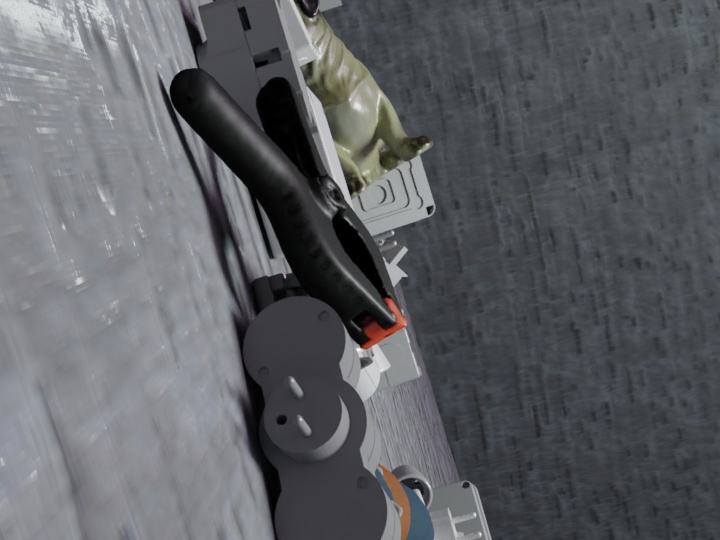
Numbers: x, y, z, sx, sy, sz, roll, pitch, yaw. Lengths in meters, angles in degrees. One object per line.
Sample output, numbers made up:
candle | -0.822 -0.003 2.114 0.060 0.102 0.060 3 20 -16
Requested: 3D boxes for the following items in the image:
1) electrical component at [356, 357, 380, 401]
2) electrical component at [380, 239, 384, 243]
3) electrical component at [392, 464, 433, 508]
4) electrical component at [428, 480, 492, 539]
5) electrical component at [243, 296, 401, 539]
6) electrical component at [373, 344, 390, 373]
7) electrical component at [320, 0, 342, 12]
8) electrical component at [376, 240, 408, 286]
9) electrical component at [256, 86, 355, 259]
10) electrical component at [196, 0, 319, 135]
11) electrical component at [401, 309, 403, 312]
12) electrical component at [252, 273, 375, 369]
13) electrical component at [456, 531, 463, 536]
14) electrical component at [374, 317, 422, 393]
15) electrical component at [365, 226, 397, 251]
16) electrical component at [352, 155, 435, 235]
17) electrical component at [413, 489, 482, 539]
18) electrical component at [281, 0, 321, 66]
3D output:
electrical component | -0.014 0.060 0.732 0.081 0.043 0.043 65 9 -64
electrical component | 0.003 -0.007 1.159 0.066 0.055 0.048 -86 159 -79
electrical component | 0.045 0.202 0.993 0.046 0.040 0.040 -124 -163 -84
electrical component | 0.088 0.268 1.038 0.057 0.078 0.113 73 3 -48
electrical component | -0.022 0.073 0.501 0.073 0.052 0.138 66 8 -60
electrical component | -0.007 0.057 0.874 0.044 0.044 0.065 -16 85 -86
electrical component | -0.082 -0.322 1.050 0.150 0.089 0.061 69 6 -50
electrical component | 0.000 0.000 0.973 0.064 0.081 0.042 42 -8 -24
electrical component | -0.044 -0.066 0.756 0.109 0.056 0.108 -38 111 -86
electrical component | -0.067 -0.123 0.675 0.050 0.056 0.089 23 50 -85
electrical component | 0.011 0.035 1.097 0.078 0.058 0.057 61 10 -74
electrical component | -0.025 0.034 0.639 0.089 0.050 0.055 58 14 -75
electrical component | 0.061 0.264 0.904 0.099 0.064 0.099 0 90 -85
electrical component | 0.012 0.067 0.997 0.096 0.061 0.061 -121 -167 -74
electrical component | -0.010 -0.012 0.836 0.077 0.079 0.043 -99 168 -62
electrical component | 0.011 -0.075 1.109 0.057 0.113 0.078 178 -106 -76
electrical component | 0.056 0.209 0.843 0.065 0.077 0.047 -102 174 -50
electrical component | -0.079 -0.200 0.841 0.061 0.061 0.096 -58 123 -85
